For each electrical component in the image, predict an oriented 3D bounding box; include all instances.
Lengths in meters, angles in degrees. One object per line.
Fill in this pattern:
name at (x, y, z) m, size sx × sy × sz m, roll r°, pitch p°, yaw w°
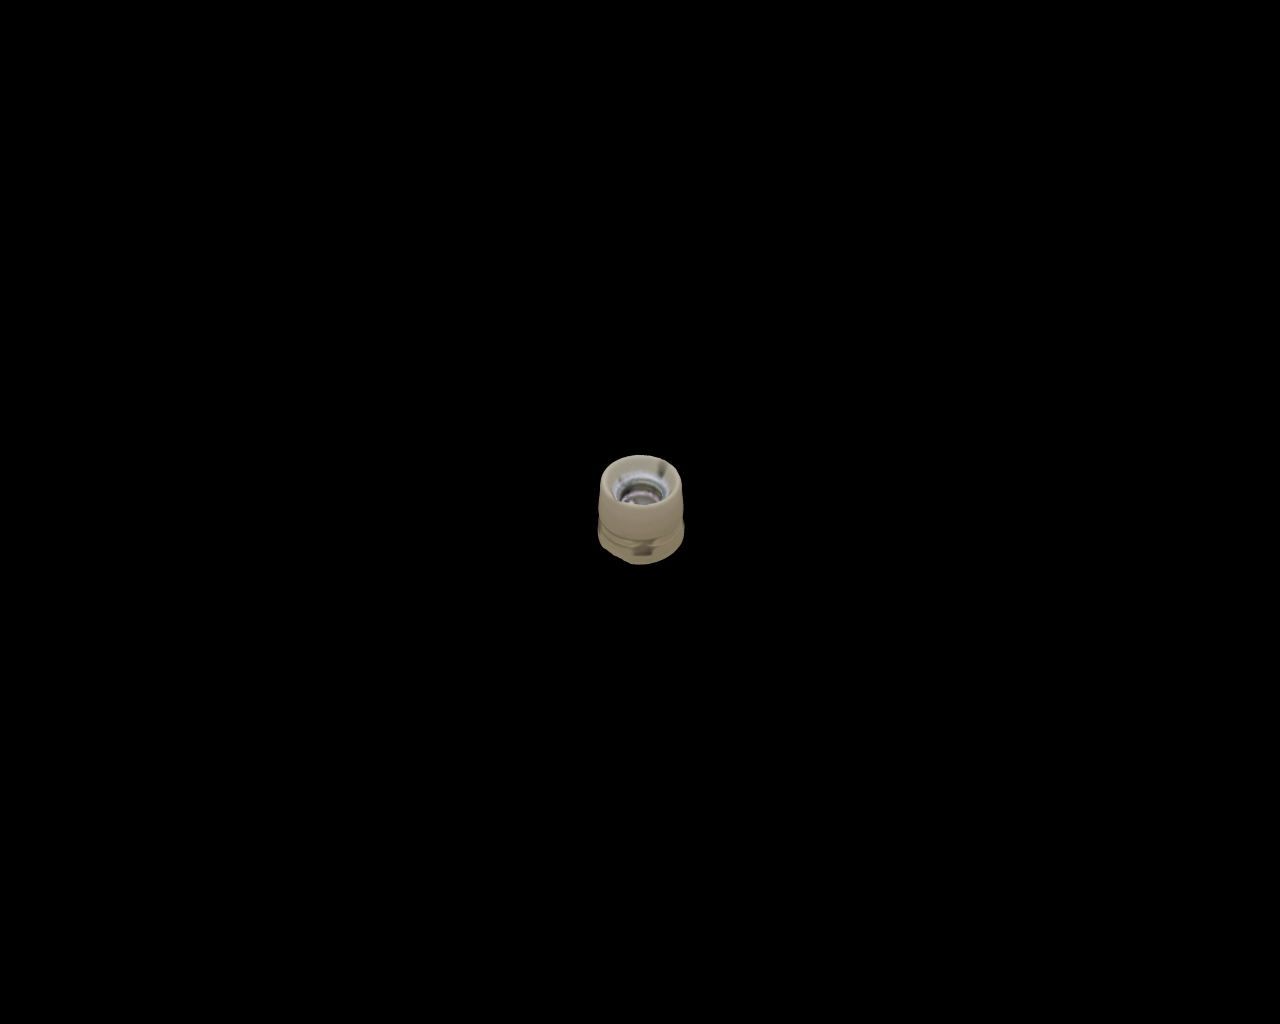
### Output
electrical component at (0.001, -0.003, 0.650) m, size 0.055 × 0.047 × 0.055 m, roll 0°, pitch 44°, yaw 0°
